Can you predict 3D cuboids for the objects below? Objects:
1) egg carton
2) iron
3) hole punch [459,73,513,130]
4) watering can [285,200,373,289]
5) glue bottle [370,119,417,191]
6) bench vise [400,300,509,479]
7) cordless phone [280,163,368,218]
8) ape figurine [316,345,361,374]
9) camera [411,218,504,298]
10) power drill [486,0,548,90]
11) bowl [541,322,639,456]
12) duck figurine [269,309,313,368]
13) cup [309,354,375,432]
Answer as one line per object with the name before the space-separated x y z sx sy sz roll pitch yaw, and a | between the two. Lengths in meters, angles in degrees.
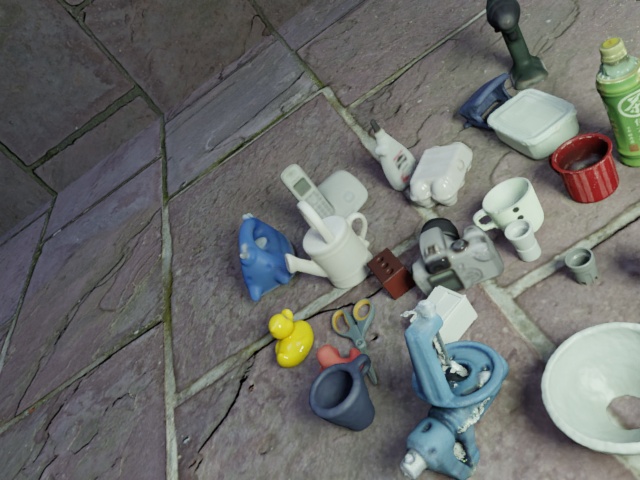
egg carton | 0.247 -0.133 1.162 0.107 0.070 0.150 -4 47 41
iron | -0.139 0.011 1.296 0.118 0.142 0.258 -31 34 12
hole punch | 0.356 -0.303 1.240 0.109 0.091 0.100 -45 34 -9
watering can | 0.011 0.005 1.111 0.100 0.195 0.173 14 60 50
glue bottle | 0.150 -0.190 1.228 0.037 0.174 0.078 9 56 49
bench vise | 0.160 0.191 0.723 0.121 0.220 0.207 -11 43 36
cordless phone | 0.007 -0.115 1.266 0.148 0.186 0.093 -47 34 -11
ape figurine | 0.028 0.206 0.949 0.077 0.092 0.076 -22 37 24
camera | 0.223 0.011 0.986 0.143 0.101 0.136 -25 36 21
power drill | 0.417 -0.437 1.233 0.075 0.209 0.229 -23 36 23
bowl | 0.355 0.185 0.676 0.167 0.075 0.167 -25 36 20
duck figurine | -0.065 0.179 1.076 0.077 0.086 0.104 -15 40 32
cup | 0.051 0.241 0.883 0.118 0.095 0.091 -49 35 -15
